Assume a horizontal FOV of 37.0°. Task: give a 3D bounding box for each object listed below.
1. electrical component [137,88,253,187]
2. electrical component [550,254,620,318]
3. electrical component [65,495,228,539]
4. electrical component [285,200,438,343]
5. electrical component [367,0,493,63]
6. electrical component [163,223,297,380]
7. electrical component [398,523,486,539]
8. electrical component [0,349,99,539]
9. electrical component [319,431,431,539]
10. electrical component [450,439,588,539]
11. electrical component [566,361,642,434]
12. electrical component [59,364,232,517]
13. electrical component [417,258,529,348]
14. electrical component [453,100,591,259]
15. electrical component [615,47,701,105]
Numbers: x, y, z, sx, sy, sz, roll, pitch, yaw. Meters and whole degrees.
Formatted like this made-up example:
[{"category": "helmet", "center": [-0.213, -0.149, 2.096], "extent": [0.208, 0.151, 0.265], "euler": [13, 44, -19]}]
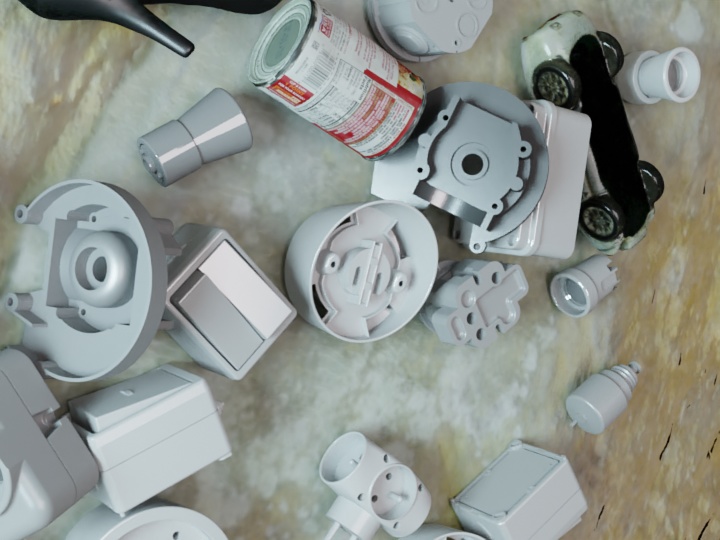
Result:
[{"category": "electrical component", "center": [-0.106, -0.081, 0.675], "extent": [0.065, 0.044, 0.044], "euler": [-33, 112, -21]}, {"category": "electrical component", "center": [0.185, 0.012, 0.879], "extent": [0.046, 0.040, 0.040], "euler": [-30, 111, -34]}, {"category": "electrical component", "center": [-0.138, 0.192, 0.670], "extent": [0.108, 0.060, 0.108], "euler": [-4, 98, -33]}, {"category": "electrical component", "center": [0.000, 0.000, 0.739], "extent": [0.099, 0.064, 0.099], "euler": [-4, 98, -33]}, {"category": "electrical component", "center": [0.050, -0.188, 0.759], "extent": [0.080, 0.051, 0.080], "euler": [-4, 98, -33]}, {"category": "electrical component", "center": [-0.088, 0.024, 0.685], "extent": [0.061, 0.061, 0.096], "euler": [-49, 119, -19]}, {"category": "electrical component", "center": [0.063, 0.243, 0.808], "extent": [0.099, 0.064, 0.099], "euler": [-4, 97, -33]}, {"category": "electrical component", "center": [-0.199, 0.100, 0.597], "extent": [0.095, 0.054, 0.059], "euler": [58, 26, -4]}, {"category": "electrical component", "center": [0.002, 0.169, 0.771], "extent": [0.077, 0.044, 0.079], "euler": [44, 72, -29]}, {"category": "electrical component", "center": [0.132, 0.183, 0.849], "extent": [0.096, 0.062, 0.061], "euler": [-37, 114, -25]}, {"category": "electrical component", "center": [0.208, 0.104, 0.903], "extent": [0.078, 0.040, 0.040], "euler": [-37, 114, -25]}, {"category": "electrical component", "center": [-0.128, 0.096, 0.665], "extent": [0.096, 0.062, 0.061], "euler": [-27, 109, -29]}, {"category": "electrical component", "center": [0.077, 0.022, 0.797], "extent": [0.078, 0.057, 0.058], "euler": [-36, 113, -25]}, {"category": "electrical component", "center": [0.119, -0.067, 0.803], "extent": [0.057, 0.078, 0.113], "euler": [7, 91, -37]}, {"category": "electrical component", "center": [0.246, -0.160, 0.890], "extent": [0.045, 0.055, 0.045], "euler": [-4, 98, -33]}]
